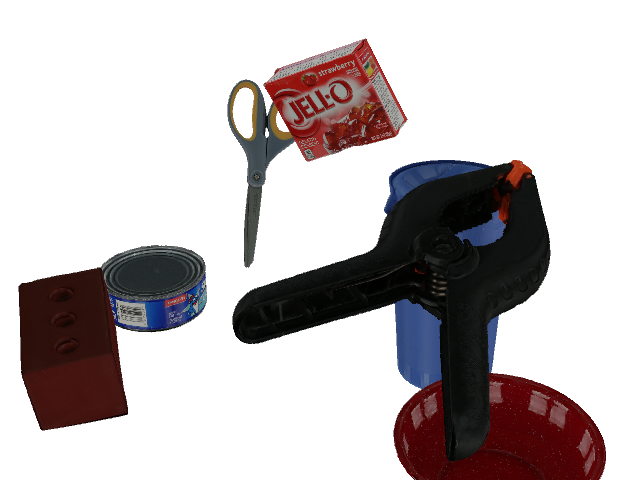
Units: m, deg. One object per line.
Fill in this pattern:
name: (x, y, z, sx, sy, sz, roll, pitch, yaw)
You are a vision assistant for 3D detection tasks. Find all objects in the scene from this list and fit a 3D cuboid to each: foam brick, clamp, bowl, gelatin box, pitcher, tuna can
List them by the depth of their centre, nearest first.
clamp: (0.059, 0.023, 0.479, 0.120, 0.039, 0.171, 38, 56, 24)
foam brick: (-0.147, 0.064, 0.633, 0.053, 0.051, 0.078, -11, 41, -9)
gelatin box: (0.011, -0.106, 0.817, 0.089, 0.073, 0.030, -12, 28, 35)
bowl: (0.137, 0.174, 0.834, 0.162, 0.055, 0.162, 0, 32, 0)
tuna can: (-0.134, 0.038, 0.858, 0.086, 0.034, 0.086, -1, 28, 1)
pitcher: (0.150, 0.038, 1.179, 0.149, 0.243, 0.145, 4, 24, 10)

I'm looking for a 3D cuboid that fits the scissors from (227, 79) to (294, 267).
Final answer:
scissors: (-0.051, -0.077, 1.148, 0.096, 0.202, 0.016, -9, -7, -11)
